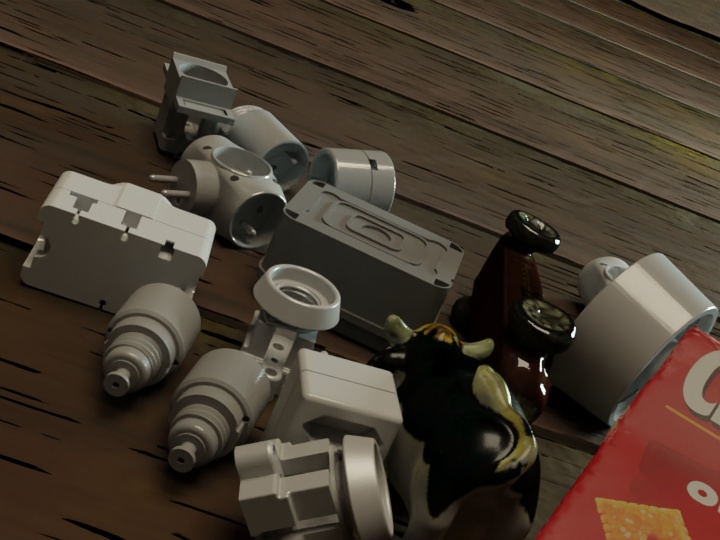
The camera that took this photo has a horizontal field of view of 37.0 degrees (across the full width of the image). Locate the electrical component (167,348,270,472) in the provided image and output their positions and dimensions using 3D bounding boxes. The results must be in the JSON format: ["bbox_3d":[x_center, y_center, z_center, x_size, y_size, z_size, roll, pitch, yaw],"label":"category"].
[{"bbox_3d":[-0.069,0.067,0.496,0.040,0.040,0.078,25,25,2],"label":"electrical component"}]

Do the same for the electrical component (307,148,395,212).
[{"bbox_3d":[-0.008,-0.063,0.792,0.047,0.055,0.055,4,31,-29],"label":"electrical component"}]

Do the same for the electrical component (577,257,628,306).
[{"bbox_3d":[0.208,0.031,0.803,0.079,0.044,0.077,18,26,-12],"label":"electrical component"}]

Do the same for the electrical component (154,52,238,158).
[{"bbox_3d":[-0.123,-0.118,0.788,0.042,0.063,0.081,13,27,-25],"label":"electrical component"}]

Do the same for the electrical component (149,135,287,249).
[{"bbox_3d":[-0.099,-0.053,0.704,0.079,0.044,0.077,1,34,-40],"label":"electrical component"}]

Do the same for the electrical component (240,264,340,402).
[{"bbox_3d":[-0.039,0.031,0.576,0.048,0.055,0.066,21,25,-5],"label":"electrical component"}]

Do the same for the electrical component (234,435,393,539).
[{"bbox_3d":[-0.017,0.096,0.451,0.055,0.066,0.048,-12,27,4],"label":"electrical component"}]

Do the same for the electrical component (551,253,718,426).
[{"bbox_3d":[0.176,0.050,0.672,0.060,0.108,0.108,44,31,26],"label":"electrical component"}]

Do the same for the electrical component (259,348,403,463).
[{"bbox_3d":[-0.018,0.068,0.509,0.047,0.065,0.076,16,26,-15],"label":"electrical component"}]

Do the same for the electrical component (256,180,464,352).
[{"bbox_3d":[0.000,0.000,0.669,0.113,0.057,0.078,25,25,3],"label":"electrical component"}]

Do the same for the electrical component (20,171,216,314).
[{"bbox_3d":[-0.130,-0.012,0.588,0.089,0.050,0.055,20,25,-10],"label":"electrical component"}]

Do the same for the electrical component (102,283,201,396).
[{"bbox_3d":[-0.105,0.037,0.525,0.040,0.040,0.078,23,25,-1],"label":"electrical component"}]

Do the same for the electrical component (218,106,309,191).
[{"bbox_3d":[-0.077,-0.097,0.812,0.043,0.043,0.081,2,32,-39],"label":"electrical component"}]
